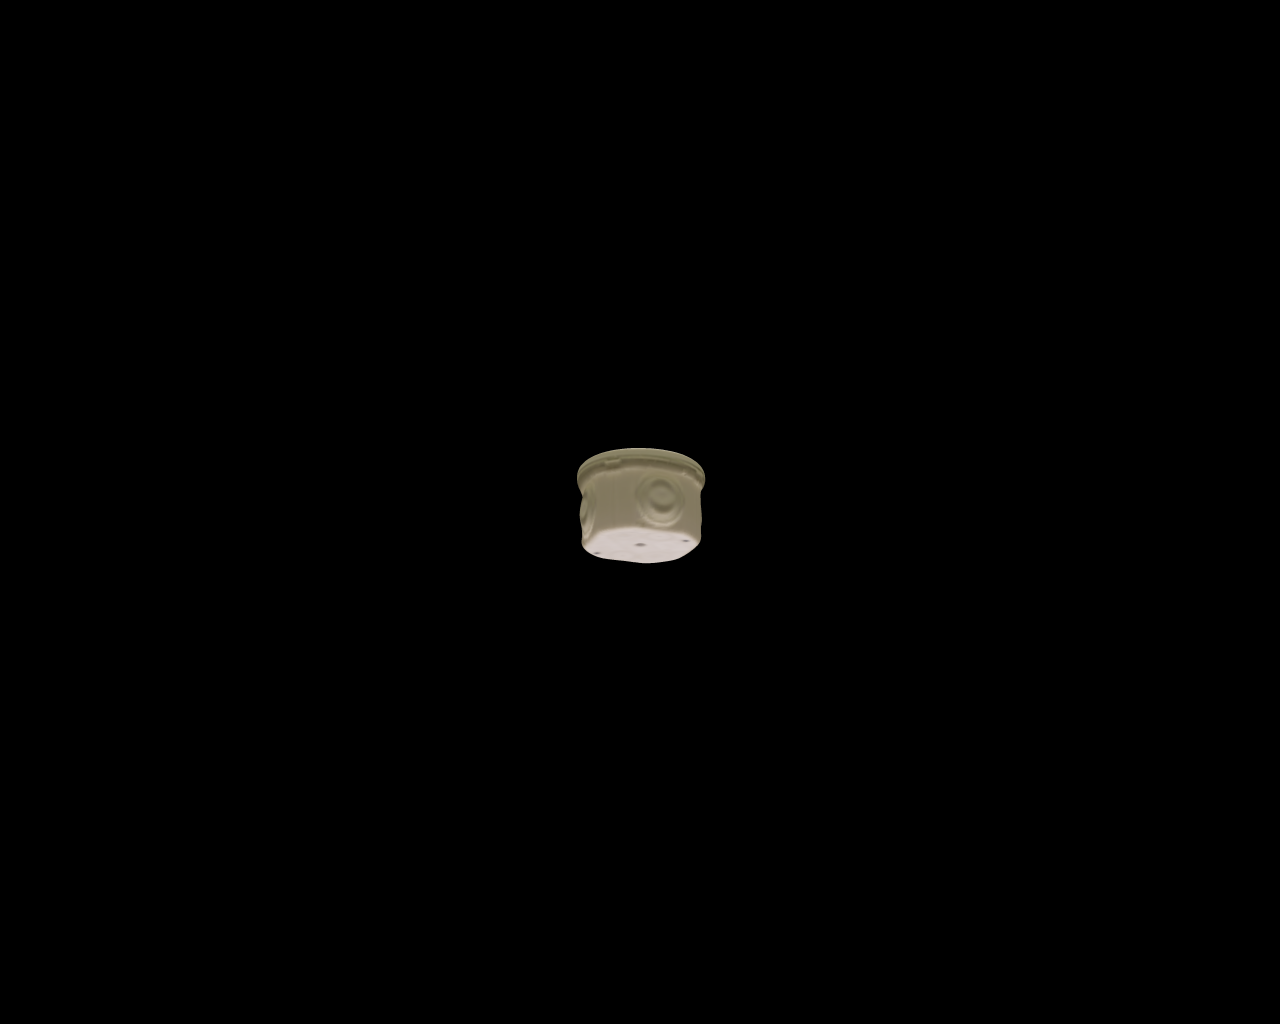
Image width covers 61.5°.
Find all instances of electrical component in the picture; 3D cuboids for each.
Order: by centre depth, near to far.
[{"bbox_3d":[0.001,-0.003,0.650,0.080,0.051,0.080,0,-20,0],"label":"electrical component"}]
